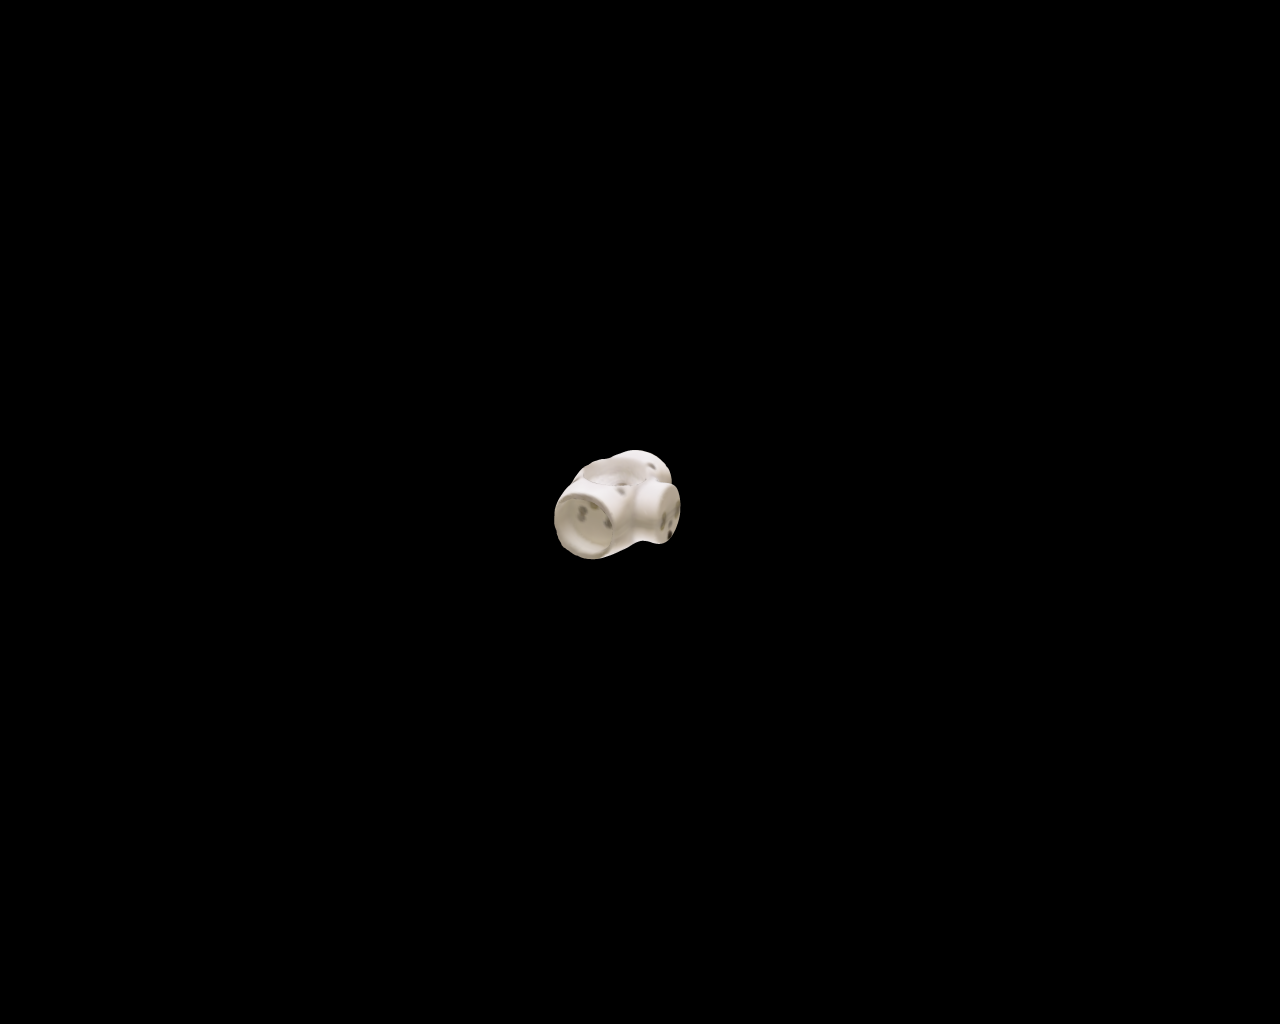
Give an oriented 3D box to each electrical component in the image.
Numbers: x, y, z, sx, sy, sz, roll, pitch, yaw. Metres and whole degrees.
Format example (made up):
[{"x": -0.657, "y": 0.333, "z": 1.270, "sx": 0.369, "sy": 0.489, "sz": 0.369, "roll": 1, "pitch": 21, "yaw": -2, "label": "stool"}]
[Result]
[{"x": 0.001, "y": -0.003, "z": 0.650, "sx": 0.079, "sy": 0.044, "sz": 0.077, "roll": 12, "pitch": 27, "yaw": 25, "label": "electrical component"}]
